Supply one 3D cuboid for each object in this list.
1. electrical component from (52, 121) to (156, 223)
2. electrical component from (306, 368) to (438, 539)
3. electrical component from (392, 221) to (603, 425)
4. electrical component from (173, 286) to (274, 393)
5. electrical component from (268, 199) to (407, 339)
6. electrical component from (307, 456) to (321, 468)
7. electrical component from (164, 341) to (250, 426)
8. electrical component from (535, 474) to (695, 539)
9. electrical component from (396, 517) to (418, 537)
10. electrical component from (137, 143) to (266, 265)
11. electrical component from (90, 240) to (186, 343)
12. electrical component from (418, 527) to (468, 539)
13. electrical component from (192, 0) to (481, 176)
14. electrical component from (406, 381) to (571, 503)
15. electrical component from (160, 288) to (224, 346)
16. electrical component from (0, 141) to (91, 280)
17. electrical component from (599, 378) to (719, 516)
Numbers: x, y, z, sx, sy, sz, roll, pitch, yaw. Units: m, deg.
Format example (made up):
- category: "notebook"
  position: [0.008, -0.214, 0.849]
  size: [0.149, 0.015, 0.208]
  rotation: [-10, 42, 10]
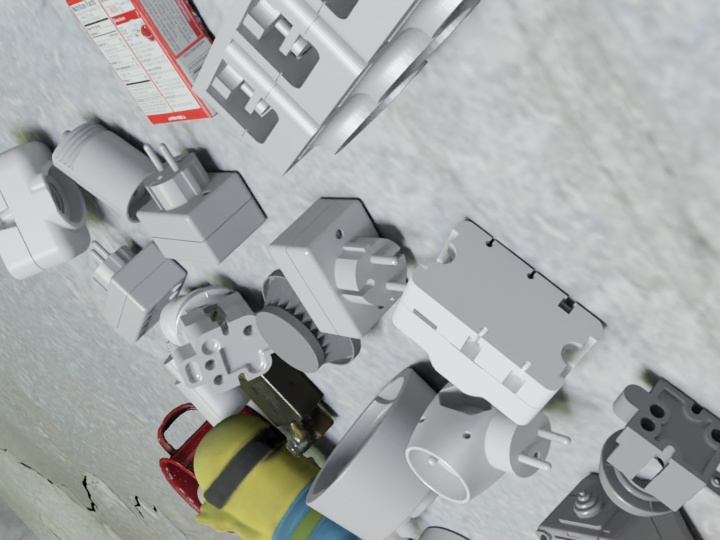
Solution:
- category: "electrical component"
  position: [-0.174, -0.072, 0.738]
  size: [0.081, 0.043, 0.043]
  rotation: [35, 151, 17]
- category: "electrical component"
  position: [0.022, 0.123, 0.683]
  size: [0.060, 0.108, 0.108]
  rotation: [38, 153, -2]
- category: "electrical component"
  position: [0.067, 0.029, 0.548]
  size: [0.089, 0.050, 0.055]
  rotation: [39, 151, 10]
- category: "electrical component"
  position: [-0.100, 0.047, 0.776]
  size: [0.057, 0.078, 0.058]
  rotation: [46, 155, 53]
- category: "electrical component"
  position: [0.000, 0.000, 0.601]
  size: [0.077, 0.047, 0.065]
  rotation: [6, 134, 51]
- category: "electrical component"
  position: [-0.029, 0.184, 0.909]
  size: [0.035, 0.035, 0.061]
  rotation: [-8, 120, 56]
- category: "electrical component"
  position: [-0.133, 0.089, 0.906]
  size: [0.081, 0.043, 0.043]
  rotation: [50, 152, -12]
- category: "electrical component"
  position: [0.151, 0.158, 0.611]
  size: [0.062, 0.061, 0.096]
  rotation: [-6, 117, 56]
- category: "electrical component"
  position: [0.022, 0.178, 0.822]
  size: [0.043, 0.043, 0.062]
  rotation: [5, 135, 51]
- category: "electrical component"
  position: [-0.111, -0.049, 0.682]
  size: [0.066, 0.047, 0.076]
  rotation: [7, 135, 50]
- category: "electrical component"
  position: [-0.187, 0.006, 0.860]
  size: [0.076, 0.047, 0.083]
  rotation: [43, 153, 2]
- category: "electrical component"
  position: [0.075, 0.264, 0.851]
  size: [0.108, 0.060, 0.108]
  rotation: [32, 151, 21]
- category: "electrical component"
  position: [0.004, -0.104, 0.405]
  size: [0.062, 0.089, 0.150]
  rotation: [45, 153, -2]
- category: "electrical component"
  position: [0.078, 0.090, 0.590]
  size: [0.079, 0.077, 0.043]
  rotation: [13, 139, 45]
- category: "electrical component"
  position: [-0.128, 0.036, 0.831]
  size: [0.040, 0.040, 0.046]
  rotation: [49, 147, -10]
- category: "electrical component"
  position: [-0.253, -0.048, 0.836]
  size: [0.053, 0.059, 0.095]
  rotation: [-60, -52, -74]
- category: "electrical component"
  position: [0.149, 0.092, 0.534]
  size: [0.066, 0.048, 0.055]
  rotation: [37, 144, 13]
